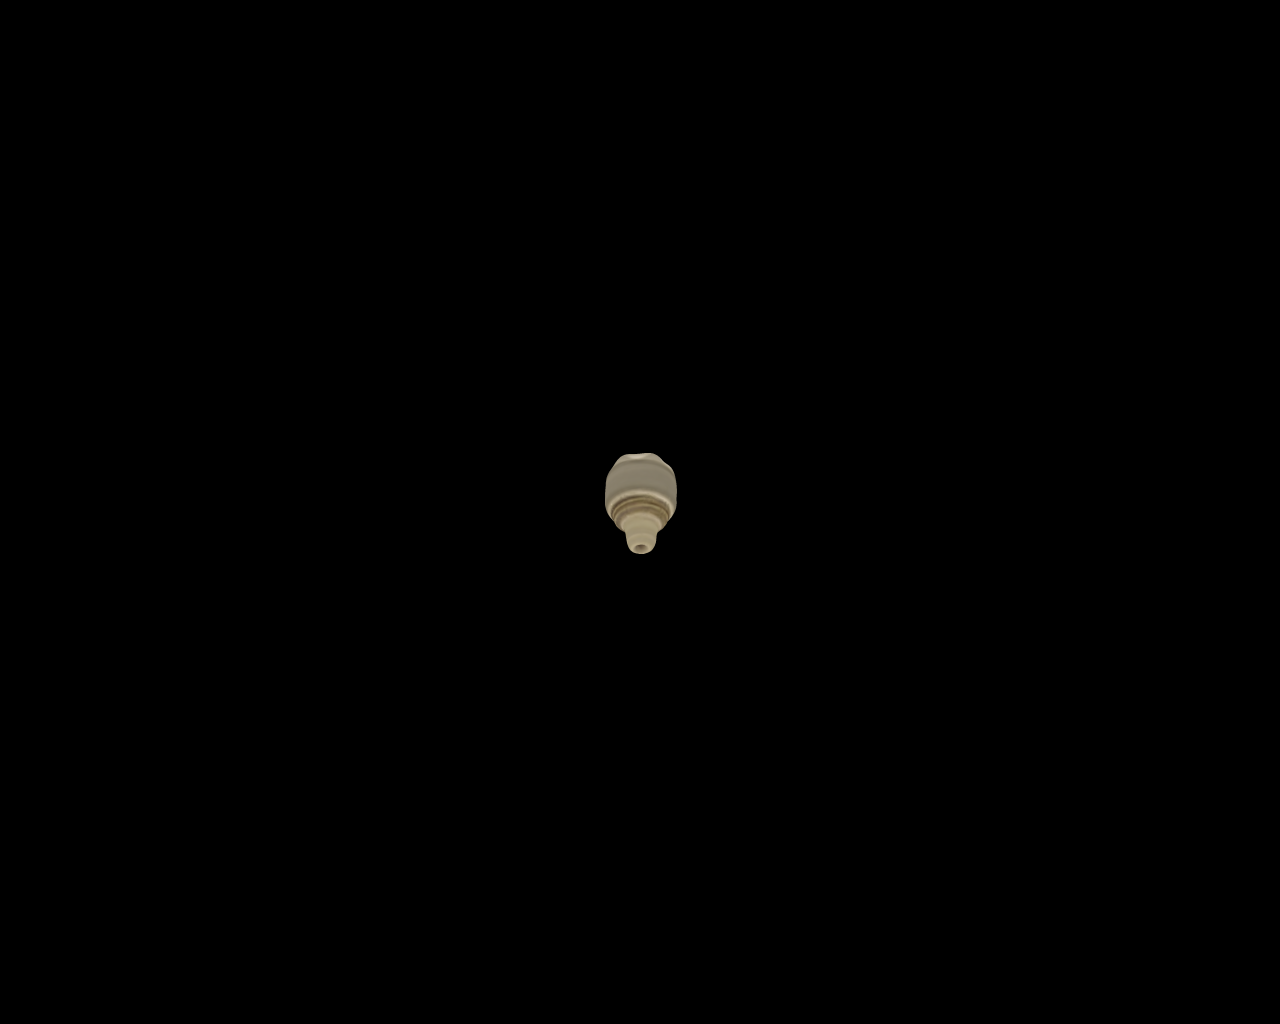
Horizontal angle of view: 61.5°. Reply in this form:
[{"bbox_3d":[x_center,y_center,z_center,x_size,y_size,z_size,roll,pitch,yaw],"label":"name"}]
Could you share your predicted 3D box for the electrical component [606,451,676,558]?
[{"bbox_3d":[0.001,-0.003,0.650,0.043,0.062,0.043,0,-36,0],"label":"electrical component"}]
